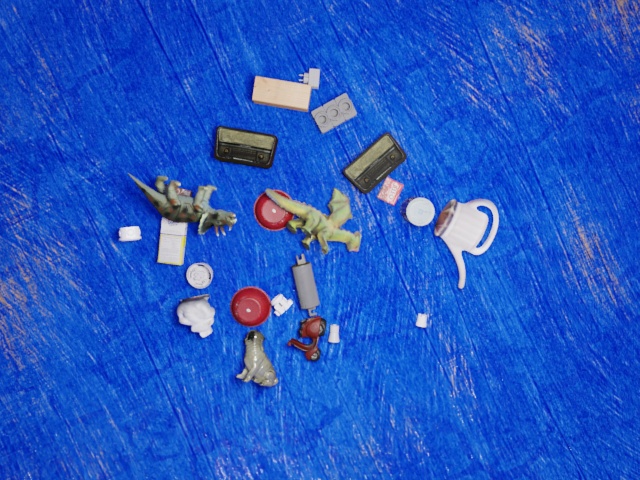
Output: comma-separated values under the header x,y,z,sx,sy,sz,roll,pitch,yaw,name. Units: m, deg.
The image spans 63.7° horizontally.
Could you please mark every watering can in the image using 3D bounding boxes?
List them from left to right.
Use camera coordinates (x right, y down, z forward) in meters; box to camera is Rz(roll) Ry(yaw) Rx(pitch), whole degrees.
x,y,z,sx,sy,sz,roll,pitch,yaw,name
0.534,-0.007,1.949,0.224,0.104,0.347,26,93,-1,watering can

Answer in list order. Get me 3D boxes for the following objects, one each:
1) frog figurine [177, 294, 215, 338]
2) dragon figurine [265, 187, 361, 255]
x,y,z,sx,sy,sz,roll,pitch,yaw,name
-0.466,0.293,1.953,0.138,0.121,0.160,-10,83,-19,frog figurine
0.006,-0.098,1.944,0.246,0.121,0.408,-42,99,-22,dragon figurine
